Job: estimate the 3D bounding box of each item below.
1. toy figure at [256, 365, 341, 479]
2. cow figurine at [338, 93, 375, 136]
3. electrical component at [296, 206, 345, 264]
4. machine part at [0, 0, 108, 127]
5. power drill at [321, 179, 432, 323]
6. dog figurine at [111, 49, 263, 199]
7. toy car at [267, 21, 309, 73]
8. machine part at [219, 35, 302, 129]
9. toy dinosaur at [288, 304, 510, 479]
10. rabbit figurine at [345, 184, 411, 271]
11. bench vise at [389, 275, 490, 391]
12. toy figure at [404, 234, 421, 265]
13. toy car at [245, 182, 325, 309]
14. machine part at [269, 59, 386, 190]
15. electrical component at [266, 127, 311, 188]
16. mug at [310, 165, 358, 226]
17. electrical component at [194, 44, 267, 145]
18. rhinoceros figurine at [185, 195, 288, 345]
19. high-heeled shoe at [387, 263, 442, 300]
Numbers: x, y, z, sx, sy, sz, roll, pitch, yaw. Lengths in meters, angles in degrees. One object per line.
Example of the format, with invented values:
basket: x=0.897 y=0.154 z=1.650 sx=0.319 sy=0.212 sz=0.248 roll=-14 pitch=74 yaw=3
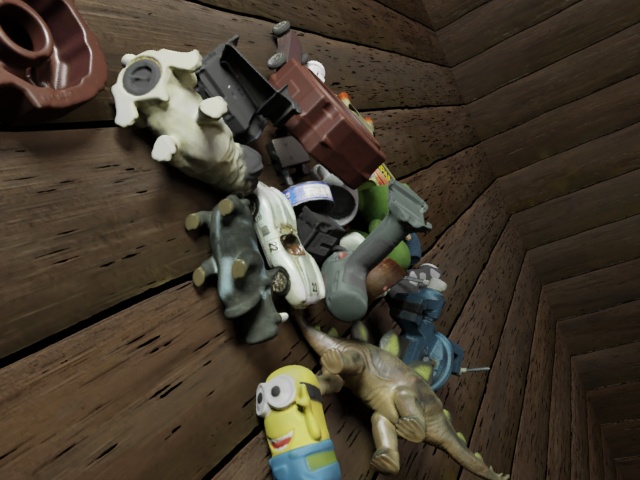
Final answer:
toy figure: x=-0.024 y=0.242 z=0.647 sx=0.089 sy=0.082 sz=0.180 roll=45 pitch=23 yaw=-69
cow figurine: x=0.047 y=-0.236 z=1.112 sx=0.194 sy=0.085 sz=0.127 roll=34 pitch=37 yaw=-48
electrical component: x=-0.002 y=-0.003 z=0.857 sx=0.048 sy=0.075 sz=0.119 roll=47 pitch=12 yaw=33
machine part: x=-0.293 y=-0.193 z=0.513 sx=0.179 sy=0.056 sz=0.179 roll=41 pitch=38 yaw=-42
power drill: x=0.071 y=0.008 z=0.821 sx=0.086 sy=0.207 sz=0.232 roll=39 pitch=23 yaw=-14
dog figurine: x=-0.162 y=-0.139 z=0.687 sx=0.172 sy=0.121 sz=0.190 roll=61 pitch=2 yaw=16
toy car: x=-0.063 y=-0.337 z=1.019 sx=0.202 sy=0.053 sz=0.089 roll=-89 pitch=154 yaw=-44
machine part: x=-0.087 y=-0.222 z=0.762 sx=0.138 sy=0.084 sz=0.039 roll=50 pitch=66 yaw=-14
toy dinosaur: x=0.121 y=0.241 z=0.811 sx=0.471 sy=0.105 sz=0.198 roll=46 pitch=26 yaw=-3
rabbit figurine: x=0.128 y=-0.018 z=1.050 sx=0.159 sy=0.121 sz=0.170 roll=1 pitch=67 yaw=-53
bench vise: x=0.208 y=0.192 z=1.004 sx=0.240 sy=0.129 sz=0.223 roll=33 pitch=63 yaw=-39
toy figure: x=0.197 y=-0.016 z=1.238 sx=0.058 sy=0.064 sz=0.154 roll=5 pitch=53 yaw=-16
toy car: x=-0.055 y=0.003 z=0.769 sx=0.073 sy=0.056 sz=0.202 roll=3 pitch=60 yaw=-59
machine part: x=0.010 y=-0.194 z=0.898 sx=0.201 sy=0.087 sz=0.201 roll=34 pitch=18 yaw=-47
electrical component: x=-0.052 y=-0.143 z=0.914 sx=0.078 sy=0.045 sz=0.102 roll=-29 pitch=94 yaw=-33
mug: x=0.022 y=-0.090 z=0.975 sx=0.109 sy=0.081 sz=0.107 roll=45 pitch=24 yaw=-13
electrical component: x=-0.136 y=-0.206 z=0.794 sx=0.134 sy=0.058 sz=0.115 roll=51 pitch=34 yaw=-27
rhinoceros figurine: x=-0.101 y=0.037 z=0.675 sx=0.112 sy=0.073 sz=0.190 roll=17 pitch=53 yaw=-68
high-heeled shoe: x=0.188 y=0.083 z=1.171 sx=0.145 sy=0.086 sz=0.249 roll=29 pitch=18 yaw=-6
